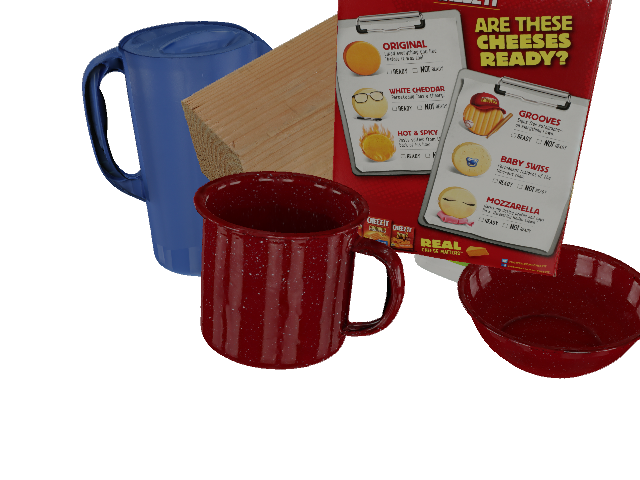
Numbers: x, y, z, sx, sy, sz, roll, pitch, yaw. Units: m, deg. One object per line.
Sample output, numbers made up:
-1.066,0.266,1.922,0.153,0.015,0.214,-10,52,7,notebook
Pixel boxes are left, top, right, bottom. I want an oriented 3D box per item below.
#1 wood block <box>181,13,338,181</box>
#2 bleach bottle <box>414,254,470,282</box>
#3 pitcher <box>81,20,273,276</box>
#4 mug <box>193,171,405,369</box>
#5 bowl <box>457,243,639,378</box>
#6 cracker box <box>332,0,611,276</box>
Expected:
0.001,-0.112,0.887,0.206,0.090,0.091,-32,53,-17,wood block
0.163,-0.073,1.043,0.103,0.251,0.068,22,38,18,bleach bottle
-0.134,-0.090,1.070,0.149,0.243,0.144,12,29,26,pitcher
-0.012,0.018,0.573,0.117,0.081,0.093,11,24,14,mug
0.192,0.064,0.879,0.162,0.055,0.162,0,31,0,bowl
0.095,-0.088,0.713,0.164,0.214,0.072,9,38,10,cracker box
